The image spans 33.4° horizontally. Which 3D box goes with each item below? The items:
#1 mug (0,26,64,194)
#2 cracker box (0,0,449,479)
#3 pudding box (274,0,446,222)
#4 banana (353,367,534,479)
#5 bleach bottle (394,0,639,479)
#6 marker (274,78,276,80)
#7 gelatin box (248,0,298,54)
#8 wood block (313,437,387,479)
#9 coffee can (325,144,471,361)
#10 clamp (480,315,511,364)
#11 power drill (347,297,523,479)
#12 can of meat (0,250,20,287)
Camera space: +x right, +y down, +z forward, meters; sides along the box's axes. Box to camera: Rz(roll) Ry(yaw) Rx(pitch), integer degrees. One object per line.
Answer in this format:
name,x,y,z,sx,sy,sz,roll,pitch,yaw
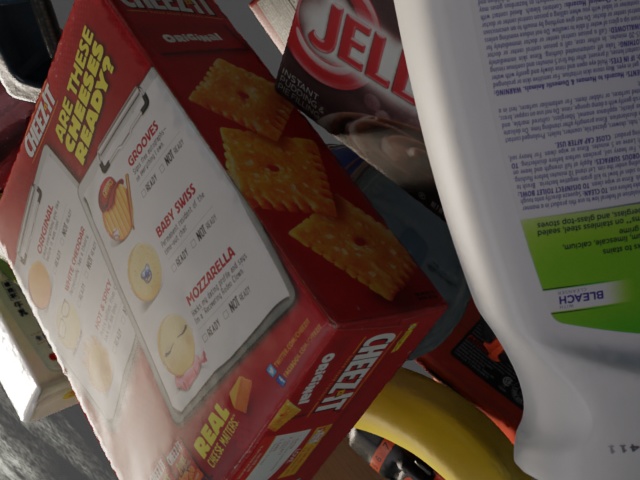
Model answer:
mug,-0.191,-0.079,0.659,0.082,0.117,0.093,-31,131,25
cracker box,-0.060,0.008,0.483,0.214,0.071,0.164,55,130,30
pudding box,0.041,-0.065,0.417,0.113,0.039,0.090,37,146,11
banana,0.042,0.101,0.547,0.198,0.070,0.037,30,-169,40
bleach bottle,0.076,-0.018,0.332,0.068,0.102,0.251,-87,-12,-82
marker,-0.067,-0.085,0.605,0.121,0.020,0.020,13,138,43
gelatin box,0.018,-0.096,0.475,0.073,0.030,0.089,54,148,-13
wood block,0.015,0.217,0.810,0.206,0.090,0.090,49,151,-7
coffee can,-0.004,0.001,0.550,0.141,0.102,0.102,7,134,48
clamp,0.132,0.011,0.458,0.164,0.036,0.210,41,148,12
power drill,0.069,0.098,0.631,0.184,0.057,0.188,35,151,16
can of meat,-0.192,-0.002,0.803,0.102,0.083,0.057,21,143,36
